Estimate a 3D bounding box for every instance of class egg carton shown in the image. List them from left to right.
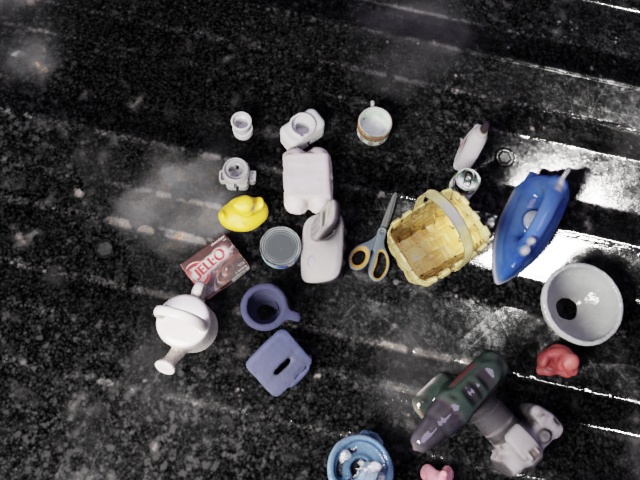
[{"bbox_3d":[-0.025,-0.126,1.217,0.107,0.069,0.150,-3,75,-4],"label":"egg carton"}]

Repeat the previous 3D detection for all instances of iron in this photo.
[{"bbox_3d":[0.439,-0.030,1.179,0.118,0.141,0.258,28,75,5],"label":"iron"}]

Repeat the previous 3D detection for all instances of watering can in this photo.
[{"bbox_3d":[-0.251,0.160,1.063,0.101,0.194,0.173,-3,75,-3],"label":"watering can"}]

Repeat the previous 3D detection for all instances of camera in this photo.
[{"bbox_3d":[0.367,0.355,1.092,0.143,0.101,0.136,-40,80,-12],"label":"camera"}]

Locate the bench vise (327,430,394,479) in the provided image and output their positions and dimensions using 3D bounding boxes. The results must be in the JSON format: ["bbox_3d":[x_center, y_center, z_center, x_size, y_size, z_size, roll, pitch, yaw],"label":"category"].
[{"bbox_3d":[0.064,0.438,0.992,0.121,0.220,0.207,14,75,1],"label":"bench vise"}]

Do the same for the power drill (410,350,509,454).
[{"bbox_3d":[0.237,0.296,1.045,0.230,0.208,0.075,-41,80,-12],"label":"power drill"}]

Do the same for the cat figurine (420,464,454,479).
[{"bbox_3d":[0.227,0.481,1.042,0.067,0.118,0.128,0,75,-3],"label":"cat figurine"}]

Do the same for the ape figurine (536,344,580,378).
[{"bbox_3d":[0.479,0.242,1.133,0.077,0.092,0.076,38,76,7],"label":"ape figurine"}]

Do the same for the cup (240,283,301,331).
[{"bbox_3d":[-0.094,0.141,1.128,0.117,0.095,0.092,16,75,2],"label":"cup"}]

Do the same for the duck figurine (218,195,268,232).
[{"bbox_3d":[-0.160,-0.063,1.184,0.104,0.086,0.077,-14,76,-7],"label":"duck figurine"}]

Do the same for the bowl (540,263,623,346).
[{"bbox_3d":[0.522,0.135,1.173,0.167,0.075,0.167,1,75,-3],"label":"bowl"}]

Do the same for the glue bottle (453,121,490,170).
[{"bbox_3d":[0.325,-0.207,1.204,0.037,0.173,0.078,18,75,2],"label":"glue bottle"}]

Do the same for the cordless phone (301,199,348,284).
[{"bbox_3d":[0.010,0.004,1.124,0.094,0.185,0.147,0,75,-3],"label":"cordless phone"}]

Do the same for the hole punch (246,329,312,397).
[{"bbox_3d":[-0.076,0.237,1.105,0.109,0.091,0.101,-44,81,-13],"label":"hole punch"}]
